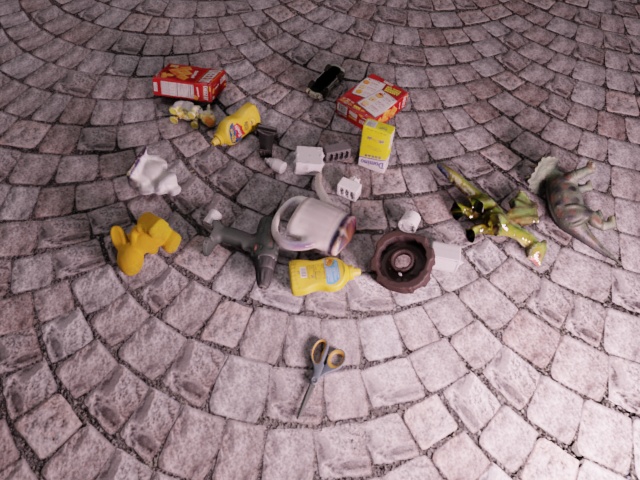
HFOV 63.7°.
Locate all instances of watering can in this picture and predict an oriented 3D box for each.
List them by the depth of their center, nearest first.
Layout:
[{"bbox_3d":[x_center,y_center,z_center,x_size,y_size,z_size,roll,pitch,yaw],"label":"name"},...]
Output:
[{"bbox_3d":[0.005,-0.075,1.490,0.225,0.101,0.355,24,45,12],"label":"watering can"}]

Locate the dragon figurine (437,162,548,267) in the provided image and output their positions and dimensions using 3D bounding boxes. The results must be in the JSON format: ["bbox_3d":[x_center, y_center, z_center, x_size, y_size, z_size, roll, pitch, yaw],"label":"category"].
[{"bbox_3d":[0.535,-0.097,1.543,0.243,0.119,0.419,-7,57,-23],"label":"dragon figurine"}]

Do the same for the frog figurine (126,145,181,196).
[{"bbox_3d":[-0.499,-0.189,1.570,0.158,0.121,0.141,34,40,-22],"label":"frog figurine"}]
